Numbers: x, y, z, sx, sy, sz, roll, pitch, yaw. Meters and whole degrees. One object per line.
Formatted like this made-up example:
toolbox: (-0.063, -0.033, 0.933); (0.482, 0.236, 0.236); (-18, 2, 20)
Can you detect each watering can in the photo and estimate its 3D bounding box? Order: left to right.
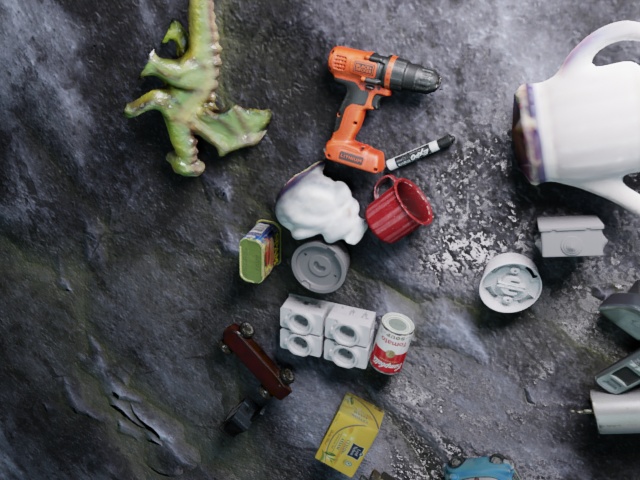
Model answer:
watering can: (0.402, -0.124, 0.738); (0.223, 0.106, 0.343); (-7, 111, 24)

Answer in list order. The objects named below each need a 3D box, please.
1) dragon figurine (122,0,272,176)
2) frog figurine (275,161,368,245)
dragon figurine: (-0.195, -0.266, 0.922); (0.241, 0.125, 0.403); (33, 124, -17)
frog figurine: (0.003, -0.046, 0.920); (0.136, 0.123, 0.160); (-40, 84, 11)
